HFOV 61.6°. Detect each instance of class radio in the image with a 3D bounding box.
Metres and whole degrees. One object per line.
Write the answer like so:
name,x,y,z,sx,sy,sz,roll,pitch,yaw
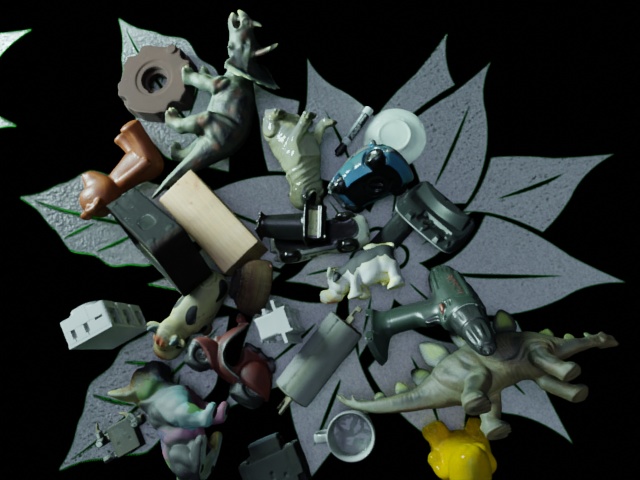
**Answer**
radio,-0.308,-0.003,1.017,0.073,0.130,0.230,-41,47,-19

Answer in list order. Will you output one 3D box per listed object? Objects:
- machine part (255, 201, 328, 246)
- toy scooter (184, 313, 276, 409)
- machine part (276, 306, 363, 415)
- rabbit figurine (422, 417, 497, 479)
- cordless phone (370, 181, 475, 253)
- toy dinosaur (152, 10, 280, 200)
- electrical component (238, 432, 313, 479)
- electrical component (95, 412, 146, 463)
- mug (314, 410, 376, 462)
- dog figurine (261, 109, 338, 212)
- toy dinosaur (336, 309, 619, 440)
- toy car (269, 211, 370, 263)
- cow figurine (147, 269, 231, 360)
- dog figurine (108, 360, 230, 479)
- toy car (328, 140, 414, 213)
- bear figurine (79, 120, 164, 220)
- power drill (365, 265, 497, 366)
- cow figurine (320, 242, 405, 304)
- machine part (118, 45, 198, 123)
machine part,-0.054,-0.030,1.025,0.139,0.039,0.084,-4,79,10
toy scooter,-0.150,0.219,1.009,0.184,0.075,0.135,41,58,-12
machine part,-0.002,0.219,0.996,0.079,0.079,0.243,36,85,14
rabbit figurine,0.232,0.374,0.879,0.122,0.173,0.162,3,74,5
cordless phone,0.187,-0.009,1.026,0.147,0.088,0.184,43,98,14
toy dinosaur,-0.203,-0.254,1.114,0.192,0.131,0.404,14,87,12
electrical component,-0.079,0.423,0.974,0.115,0.058,0.134,-25,76,0
electrical component,-0.384,0.375,1.036,0.102,0.045,0.078,-24,74,3
mug,0.048,0.341,0.946,0.110,0.107,0.081,-15,76,8
dog figurine,-0.060,-0.159,1.084,0.173,0.121,0.190,17,99,45
toy dinosaur,0.259,0.226,0.898,0.472,0.199,0.104,-18,117,1
toy car,-0.002,-0.003,1.054,0.202,0.056,0.073,-11,70,9
cow figurine,-0.247,0.142,1.024,0.086,0.127,0.195,31,82,16
dog figurine,-0.289,0.333,1.003,0.219,0.108,0.191,12,83,15
toy car,0.095,-0.131,1.047,0.162,0.109,0.103,-29,38,25
bear figurine,-0.423,-0.135,1.095,0.196,0.120,0.132,-39,102,-25
power drill,0.182,0.142,0.931,0.207,0.232,0.086,-29,116,18
cow figurine,0.071,0.064,1.015,0.167,0.068,0.098,-17,79,15
machine part,-0.357,-0.345,1.182,0.179,0.056,0.179,-2,78,9
